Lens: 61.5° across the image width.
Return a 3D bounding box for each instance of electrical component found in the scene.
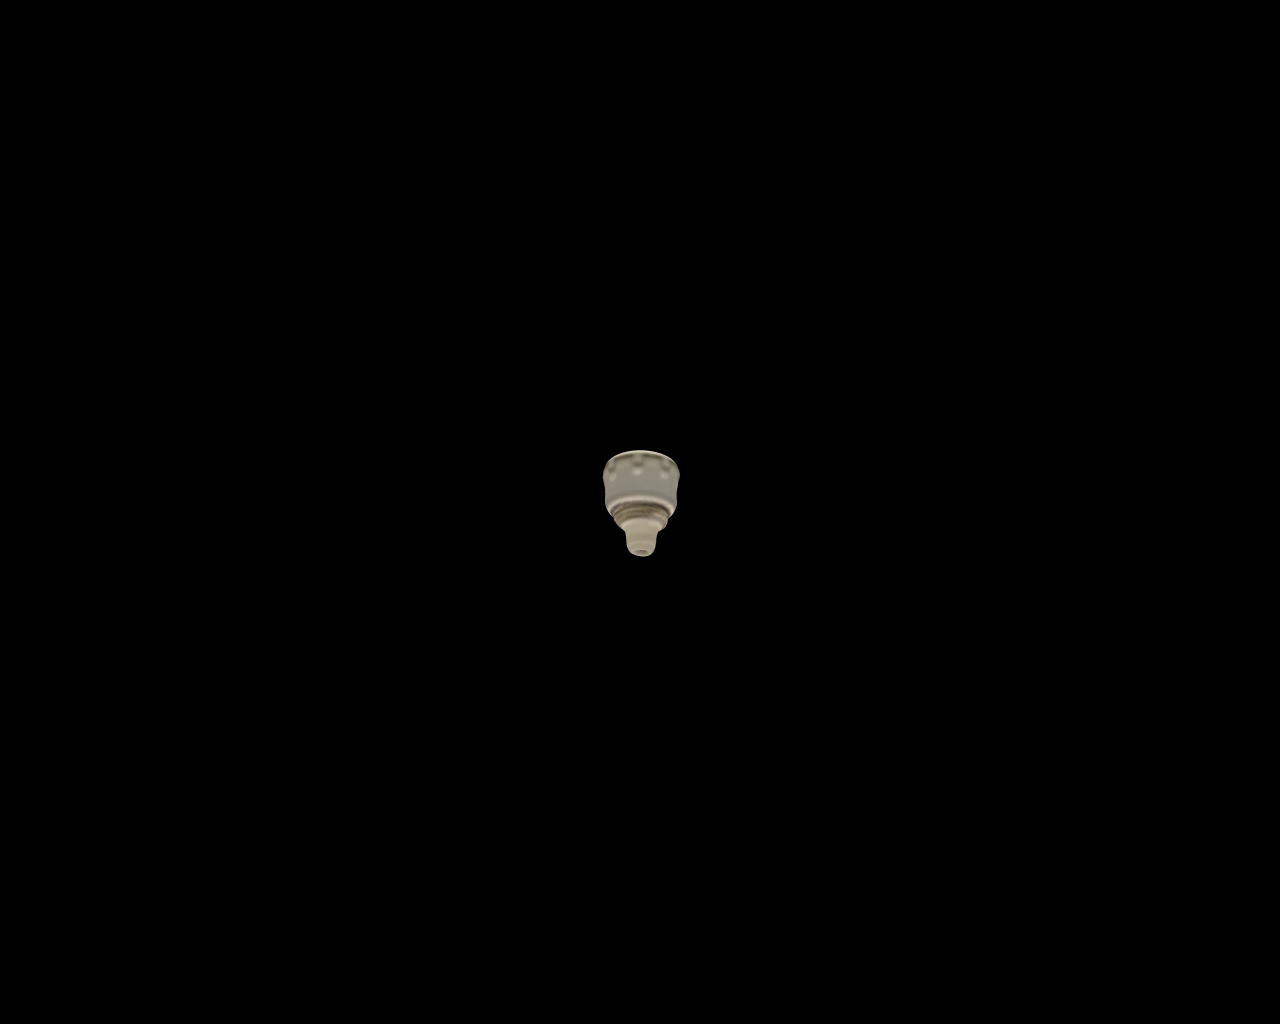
[{"bbox_3d":[0.001,-0.003,0.650,0.048,0.062,0.048,0,-25,0],"label":"electrical component"}]
